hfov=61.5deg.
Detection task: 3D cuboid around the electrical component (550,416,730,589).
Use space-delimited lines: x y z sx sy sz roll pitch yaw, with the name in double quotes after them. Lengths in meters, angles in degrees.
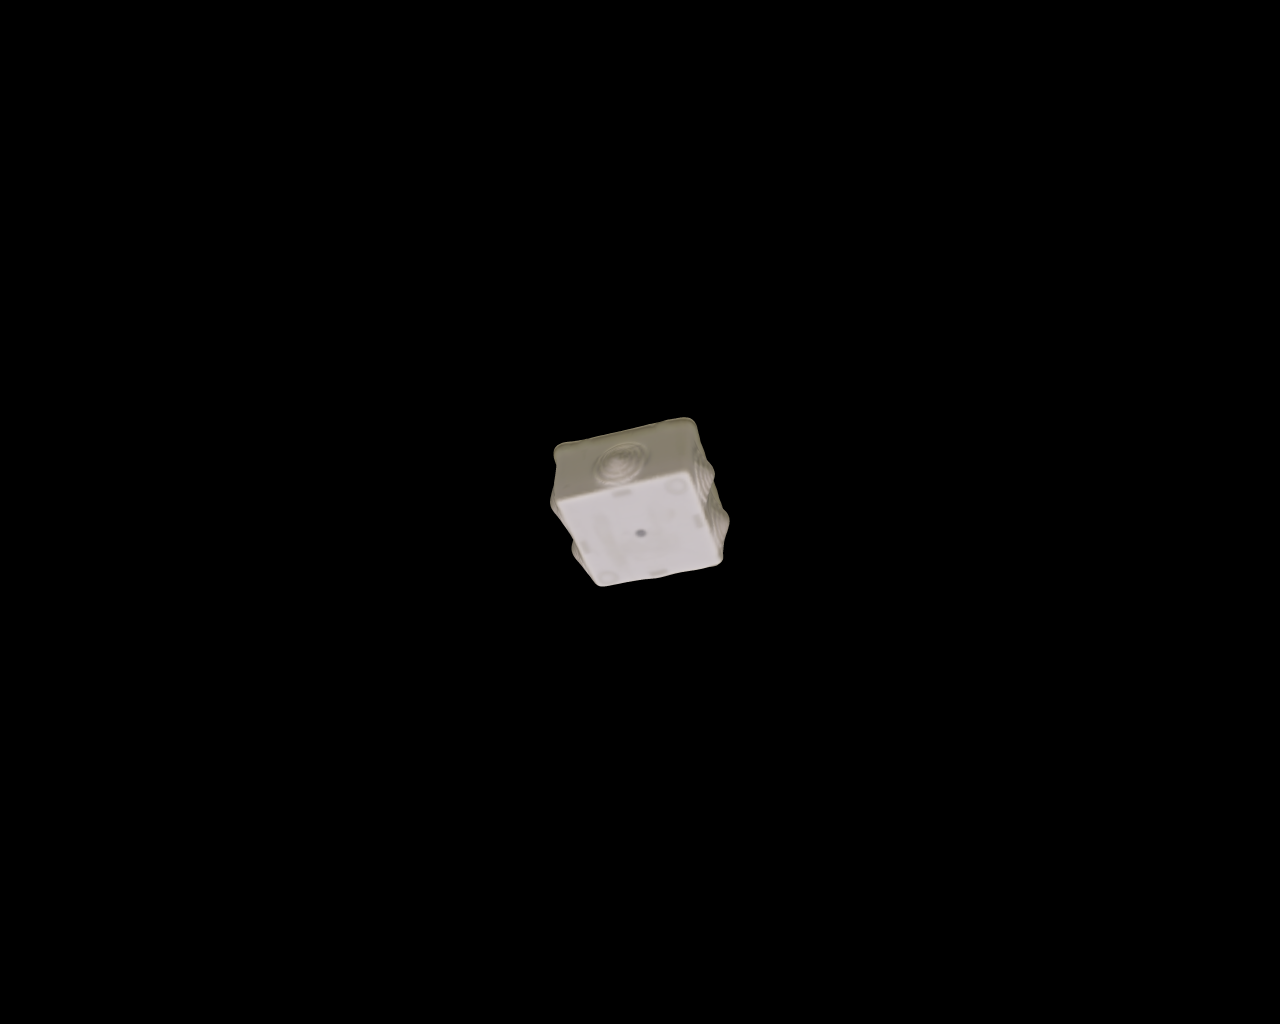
0.001 -0.003 0.650 0.100 0.048 0.099 -11 -47 11 "electrical component"
